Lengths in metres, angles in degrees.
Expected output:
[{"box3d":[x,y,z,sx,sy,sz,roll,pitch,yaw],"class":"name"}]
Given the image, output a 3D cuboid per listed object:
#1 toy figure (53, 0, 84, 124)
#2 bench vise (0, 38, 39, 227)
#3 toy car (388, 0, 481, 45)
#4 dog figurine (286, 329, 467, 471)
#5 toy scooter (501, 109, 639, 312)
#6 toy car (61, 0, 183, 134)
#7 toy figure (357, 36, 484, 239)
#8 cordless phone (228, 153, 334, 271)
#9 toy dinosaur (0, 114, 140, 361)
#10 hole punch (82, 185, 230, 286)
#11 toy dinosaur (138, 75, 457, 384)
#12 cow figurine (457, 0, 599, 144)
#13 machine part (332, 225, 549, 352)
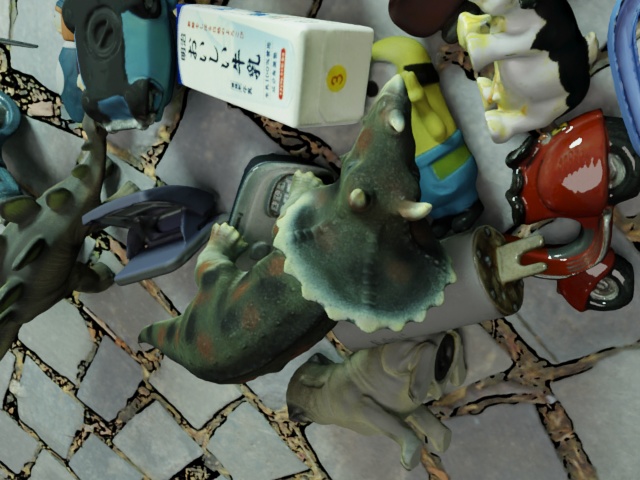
[{"box3d":[-0.264,-0.209,0.598,0.064,0.058,0.154,22,121,34],"class":"toy figure"},{"box3d":[-0.413,-0.134,0.641,0.224,0.129,0.240,59,137,25],"class":"bench vise"},{"box3d":[0.123,-0.240,0.401,0.089,0.053,0.202,27,135,-15],"class":"toy car"},{"box3d":[0.049,0.139,0.593,0.191,0.121,0.172,13,82,37],"class":"dog figurine"},{"box3d":[0.201,-0.020,0.470,0.135,0.075,0.183,1,116,24],"class":"toy scooter"},{"box3d":[-0.183,-0.191,0.545,0.109,0.103,0.161,-1,101,29],"class":"toy car"},{"box3d":[0.087,-0.092,0.486,0.082,0.089,0.180,-24,108,33],"class":"toy figure"},{"box3d":[-0.002,-0.001,0.561,0.184,0.089,0.146,24,118,6],"class":"cordless phone"},{"box3d":[-0.354,0.039,0.659,0.105,0.198,0.471,37,118,9],"class":"toy dinosaur"},{"box3d":[-0.185,-0.020,0.608,0.142,0.116,0.092,-19,108,30],"class":"hole punch"},{"box3d":[-0.046,0.051,0.453,0.405,0.192,0.131,-40,106,22],"class":"toy dinosaur"},{"box3d":[0.155,-0.157,0.402,0.098,0.068,0.167,-14,138,20],"class":"cow figurine"},{"box3d":[0.088,0.049,0.485,0.243,0.079,0.079,-24,100,40],"class":"machine part"}]
